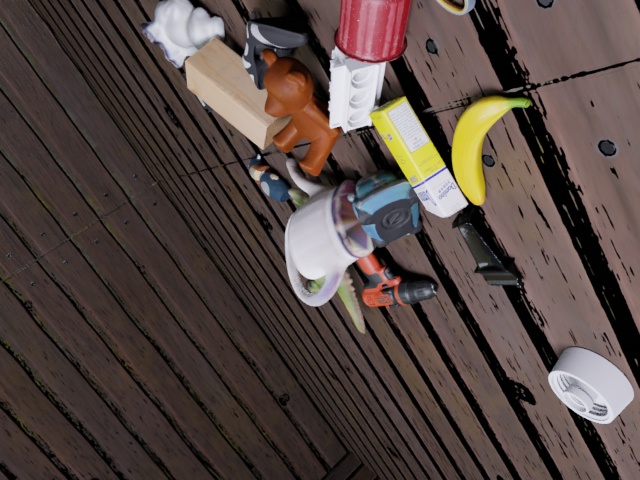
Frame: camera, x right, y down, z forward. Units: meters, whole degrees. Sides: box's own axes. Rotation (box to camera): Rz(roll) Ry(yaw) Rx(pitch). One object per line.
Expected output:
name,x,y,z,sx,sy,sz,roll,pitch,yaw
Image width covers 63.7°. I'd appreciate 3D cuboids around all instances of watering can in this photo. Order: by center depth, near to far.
watering can,0.003,-0.051,1.006,0.103,0.354,0.221,16,-32,-40

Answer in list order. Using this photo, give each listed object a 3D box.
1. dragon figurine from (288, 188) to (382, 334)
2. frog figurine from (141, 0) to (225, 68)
dragon figurine,0.050,0.048,1.185,0.124,0.408,0.240,-41,9,-28
frog figurine,-0.264,-0.442,1.066,0.158,0.135,0.125,-12,31,28
